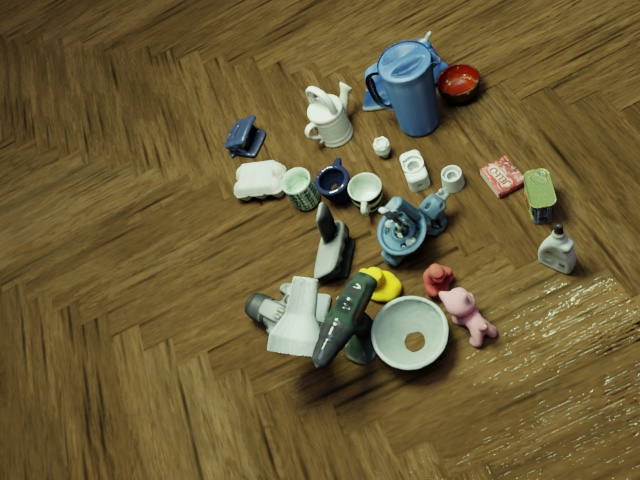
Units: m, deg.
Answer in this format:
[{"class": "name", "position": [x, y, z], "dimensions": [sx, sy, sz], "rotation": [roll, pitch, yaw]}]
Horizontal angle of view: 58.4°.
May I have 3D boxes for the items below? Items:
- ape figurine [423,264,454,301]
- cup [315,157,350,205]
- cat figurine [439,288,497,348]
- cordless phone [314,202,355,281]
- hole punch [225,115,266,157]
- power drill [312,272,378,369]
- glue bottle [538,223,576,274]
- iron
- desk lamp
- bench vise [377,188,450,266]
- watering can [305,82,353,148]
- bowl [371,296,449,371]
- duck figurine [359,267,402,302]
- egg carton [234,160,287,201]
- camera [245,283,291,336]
[{"class": "ape figurine", "position": [0.263, 0.085, 1.288], "dimensions": [0.078, 0.092, 0.076], "rotation": [-33, 57, 0]}, {"class": "cup", "position": [0.045, -0.145, 1.491], "dimensions": [0.091, 0.095, 0.118], "rotation": [4, 64, 22]}, {"class": "cat figurine", "position": [0.313, 0.153, 1.217], "dimensions": [0.067, 0.118, 0.127], "rotation": [-38, 57, -3]}, {"class": "cordless phone", "position": [0.013, 0.005, 1.366], "dimensions": [0.094, 0.185, 0.147], "rotation": [-1, 62, 19]}, {"class": "hole punch", "position": [-0.229, -0.306, 1.680], "dimensions": [0.100, 0.091, 0.109], "rotation": [10, 67, 24]}, {"class": "power drill", "position": [0.068, 0.193, 1.229], "dimensions": [0.075, 0.209, 0.230], "rotation": [15, 68, 26]}, {"class": "glue bottle", "position": [0.497, 0.012, 1.195], "dimensions": [0.078, 0.173, 0.037], "rotation": [30, 76, 31]}, {"class": "iron", "position": [0.216, -0.464, 1.576], "dimensions": [0.258, 0.142, 0.118], "rotation": [-30, 57, 2]}, {"class": "desk lamp", "position": [-0.022, 0.181, 1.266], "dimensions": [0.117, 0.214, 0.203], "rotation": [4, 64, 22]}, {"class": "bench vise", "position": [0.201, -0.060, 1.313], "dimensions": [0.121, 0.220, 0.207], "rotation": [24, 73, 29]}, {"class": "watering can", "position": [0.020, -0.353, 1.554], "dimensions": [0.100, 0.194, 0.173], "rotation": [13, 68, 26]}, {"class": "bowl", "position": [0.200, 0.211, 1.252], "dimensions": [0.167, 0.075, 0.167], "rotation": [-9, 60, 15]}, {"class": "duck figurine", "position": [0.136, 0.096, 1.331], "dimensions": [0.104, 0.086, 0.077], "rotation": [19, 71, 28]}, {"class": "egg carton", "position": [-0.166, -0.164, 1.592], "dimensions": [0.150, 0.070, 0.107], "rotation": [-6, 61, 17]}, {"class": "camera", "position": [-0.107, 0.161, 1.375], "dimensions": [0.136, 0.101, 0.143], "rotation": [22, 72, 28]}]
